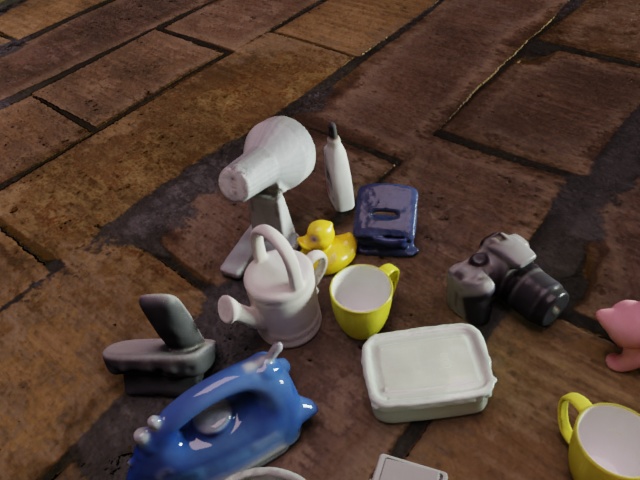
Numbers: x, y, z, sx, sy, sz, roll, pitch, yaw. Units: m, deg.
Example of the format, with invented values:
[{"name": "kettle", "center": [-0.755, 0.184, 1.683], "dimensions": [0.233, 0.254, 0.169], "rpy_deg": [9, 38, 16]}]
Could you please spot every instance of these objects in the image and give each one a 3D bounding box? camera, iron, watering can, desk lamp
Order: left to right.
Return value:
[{"name": "iron", "center": [-0.137, 0.220, 0.701], "dimensions": [0.259, 0.142, 0.118], "rpy_deg": [-26, 47, -18]}, {"name": "desk lamp", "center": [-0.089, -0.069, 0.935], "dimensions": [0.117, 0.214, 0.203], "rpy_deg": [13, 48, 20]}, {"name": "watering can", "center": [-0.061, 0.064, 0.810], "dimensions": [0.100, 0.194, 0.173], "rpy_deg": [16, 49, 23]}, {"name": "camera", "center": [0.276, 0.063, 0.829], "dimensions": [0.143, 0.101, 0.136], "rpy_deg": [-29, 48, -20]}]

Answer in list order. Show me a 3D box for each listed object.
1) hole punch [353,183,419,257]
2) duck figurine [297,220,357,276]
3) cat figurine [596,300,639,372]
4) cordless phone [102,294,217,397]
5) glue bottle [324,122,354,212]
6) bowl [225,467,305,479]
[{"name": "hole punch", "center": [0.112, -0.033, 0.958], "dimensions": [0.108, 0.091, 0.101], "rpy_deg": [3, 45, 11]}, {"name": "duck figurine", "center": [0.009, 0.003, 0.940], "dimensions": [0.104, 0.086, 0.077], "rpy_deg": [-18, 45, -10]}, {"name": "cat figurine", "center": [0.419, 0.126, 0.732], "dimensions": [0.127, 0.118, 0.067], "rpy_deg": [29, 55, 32]}, {"name": "cordless phone", "center": [-0.228, 0.128, 0.776], "dimensions": [0.147, 0.185, 0.094], "rpy_deg": [-3, 44, 5]}, {"name": "glue bottle", "center": [0.029, -0.135, 1.015], "dimensions": [0.037, 0.173, 0.078], "rpy_deg": [-18, 45, -9]}, {"name": "bowl", "center": [-0.063, 0.340, 0.616], "dimensions": [0.167, 0.075, 0.167], "rpy_deg": [-4, 44, 4]}]
